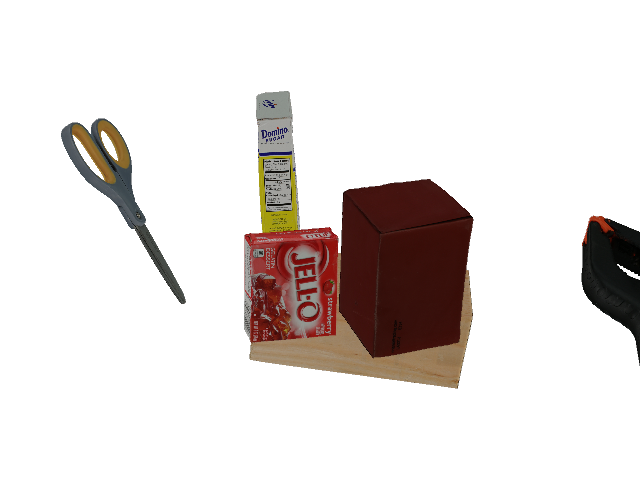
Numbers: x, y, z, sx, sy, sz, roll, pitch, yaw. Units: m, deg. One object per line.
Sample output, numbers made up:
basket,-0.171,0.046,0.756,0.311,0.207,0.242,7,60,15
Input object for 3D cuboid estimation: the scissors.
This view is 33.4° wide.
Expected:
scissors,-0.181,-0.038,1.041,0.016,0.201,0.096,-25,25,23

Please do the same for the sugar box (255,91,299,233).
sugar box,-0.050,-0.075,1.239,0.048,0.176,0.093,-6,26,-1

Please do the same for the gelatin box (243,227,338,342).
gelatin box,-0.024,0.036,0.866,0.073,0.089,0.030,-4,22,-15

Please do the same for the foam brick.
foam brick,0.043,0.014,0.561,0.053,0.078,0.051,-8,31,-18

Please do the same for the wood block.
wood block,0.040,0.074,1.062,0.206,0.090,0.090,8,28,1

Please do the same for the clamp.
clamp,0.242,0.045,0.722,0.120,0.039,0.171,-3,45,-19
